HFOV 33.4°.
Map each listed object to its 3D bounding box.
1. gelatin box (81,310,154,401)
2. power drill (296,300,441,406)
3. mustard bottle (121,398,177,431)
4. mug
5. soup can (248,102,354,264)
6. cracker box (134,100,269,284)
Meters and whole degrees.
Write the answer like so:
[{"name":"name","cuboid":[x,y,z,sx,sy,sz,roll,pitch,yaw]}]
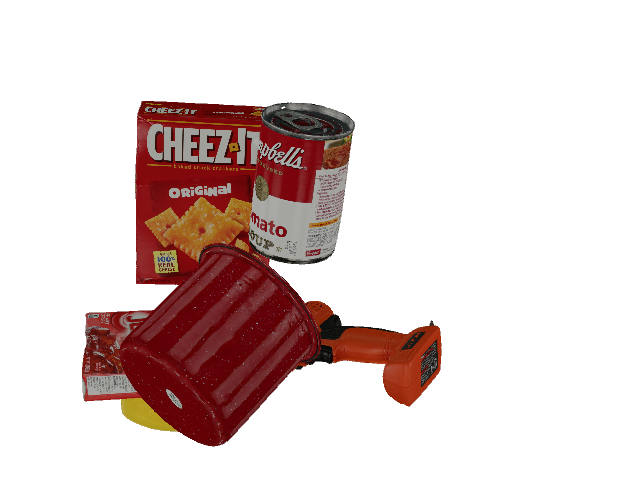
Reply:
[{"name":"gelatin box","cuboid":[-0.150,0.089,0.848,0.073,0.030,0.089,-2,29,-8]},{"name":"power drill","cuboid":[0.019,0.121,1.112,0.188,0.057,0.184,9,24,26]},{"name":"mustard bottle","cuboid":[-0.164,0.147,1.251,0.096,0.058,0.191,5,25,4]},{"name":"mug","cuboid":[-0.066,0.065,0.622,0.081,0.093,0.117,-46,12,-29]},{"name":"soup can","cuboid":[-0.015,-0.042,0.784,0.068,0.102,0.068,7,26,-3]},{"name":"cracker box","cuboid":[-0.137,-0.052,1.278,0.164,0.214,0.072,2,22,-5]}]
